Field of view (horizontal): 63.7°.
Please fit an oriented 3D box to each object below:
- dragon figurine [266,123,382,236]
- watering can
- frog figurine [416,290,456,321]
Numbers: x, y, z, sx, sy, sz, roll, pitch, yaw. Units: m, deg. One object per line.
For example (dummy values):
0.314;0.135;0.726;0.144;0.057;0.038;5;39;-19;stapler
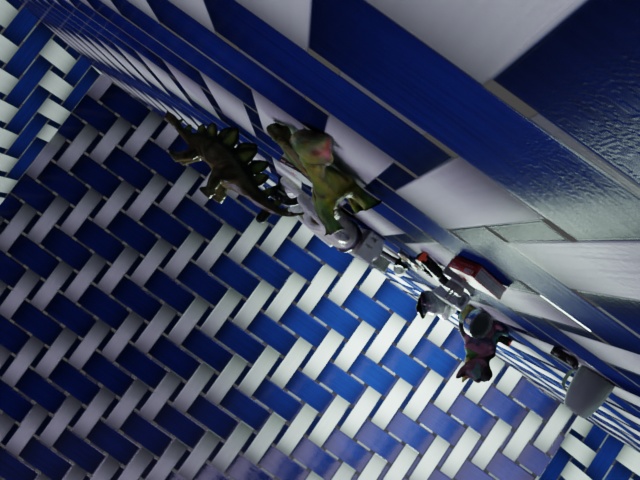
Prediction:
-0.011;-0.130;0.983;0.242;0.122;0.410;53;174;-6;dragon figurine
0.005;-0.080;1.583;0.221;0.103;0.354;38;-172;-38;watering can
0.475;0.263;2.070;0.159;0.124;0.136;0;172;-7;frog figurine
